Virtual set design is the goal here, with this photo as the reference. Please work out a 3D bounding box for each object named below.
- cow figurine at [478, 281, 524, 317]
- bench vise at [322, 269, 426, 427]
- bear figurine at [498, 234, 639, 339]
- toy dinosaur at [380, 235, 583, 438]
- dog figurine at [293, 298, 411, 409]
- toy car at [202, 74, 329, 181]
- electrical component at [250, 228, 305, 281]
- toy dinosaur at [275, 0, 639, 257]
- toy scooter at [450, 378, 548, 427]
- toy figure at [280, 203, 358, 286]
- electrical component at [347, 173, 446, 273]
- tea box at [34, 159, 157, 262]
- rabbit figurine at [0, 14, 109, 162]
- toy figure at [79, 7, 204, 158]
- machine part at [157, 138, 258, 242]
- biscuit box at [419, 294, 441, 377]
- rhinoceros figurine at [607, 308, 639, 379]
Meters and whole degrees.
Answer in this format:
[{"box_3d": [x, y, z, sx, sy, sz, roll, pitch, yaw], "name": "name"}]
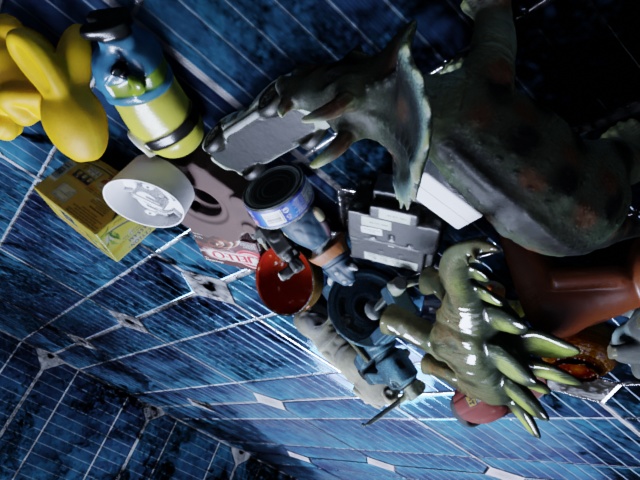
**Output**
[{"box_3d": [0.235, 0.102, 0.751, 0.098, 0.068, 0.167, 25, 159, 49], "name": "cow figurine"}, {"box_3d": [0.089, 0.125, 0.769, 0.129, 0.224, 0.240, -18, 159, -20], "name": "bench vise"}, {"box_3d": [0.312, 0.031, 0.574, 0.196, 0.132, 0.120, -26, 138, 26], "name": "bear figurine"}, {"box_3d": [0.176, 0.109, 0.591, 0.199, 0.105, 0.470, 26, 165, 40], "name": "toy dinosaur"}, {"box_3d": [0.043, 0.188, 0.910, 0.190, 0.121, 0.172, 34, 177, -22], "name": "dog figurine"}, {"box_3d": [-0.061, -0.123, 0.604, 0.073, 0.056, 0.202, 34, 149, -30], "name": "toy car"}, {"box_3d": [-0.061, 0.013, 0.774, 0.102, 0.045, 0.078, 53, -178, 12], "name": "electrical component"}, {"box_3d": [0.163, -0.058, 0.432, 0.405, 0.192, 0.131, 31, 150, -11], "name": "toy dinosaur"}, {"box_3d": [0.310, 0.245, 0.885, 0.184, 0.075, 0.135, -3, 146, -30], "name": "toy scooter"}, {"box_3d": [-0.001, -0.002, 0.729, 0.154, 0.058, 0.064, 48, 156, -16], "name": "toy figure"}, {"box_3d": [0.095, -0.022, 0.658, 0.115, 0.058, 0.134, 13, 147, 11], "name": "electrical component"}, {"box_3d": [-0.321, -0.054, 0.784, 0.170, 0.098, 0.068, 31, 155, 30], "name": "tea box"}, {"box_3d": [-0.300, -0.168, 0.612, 0.173, 0.122, 0.162, 44, 131, 16], "name": "rabbit figurine"}, {"box_3d": [-0.193, -0.165, 0.598, 0.089, 0.082, 0.180, 12, 145, 18], "name": "toy figure"}, {"box_3d": [-0.158, -0.066, 0.750, 0.179, 0.056, 0.179, 17, 149, 11], "name": "machine part"}, {"box_3d": [0.203, 0.161, 0.868, 0.063, 0.059, 0.202, 6, 145, 22], "name": "biscuit box"}, {"box_3d": [0.414, 0.112, 0.659, 0.112, 0.073, 0.190, 2, 143, 11], "name": "rhinoceros figurine"}]
